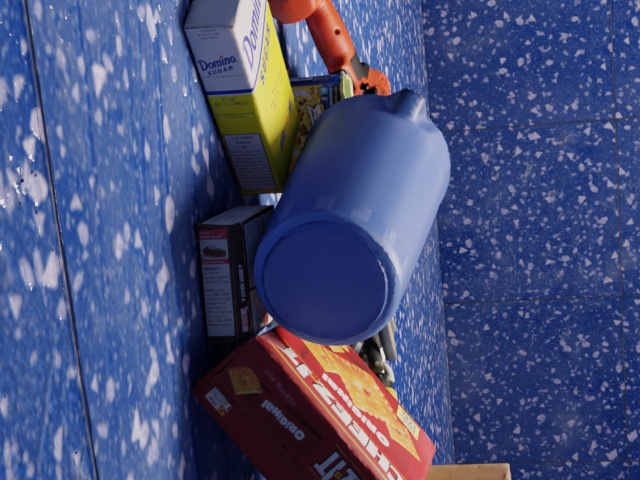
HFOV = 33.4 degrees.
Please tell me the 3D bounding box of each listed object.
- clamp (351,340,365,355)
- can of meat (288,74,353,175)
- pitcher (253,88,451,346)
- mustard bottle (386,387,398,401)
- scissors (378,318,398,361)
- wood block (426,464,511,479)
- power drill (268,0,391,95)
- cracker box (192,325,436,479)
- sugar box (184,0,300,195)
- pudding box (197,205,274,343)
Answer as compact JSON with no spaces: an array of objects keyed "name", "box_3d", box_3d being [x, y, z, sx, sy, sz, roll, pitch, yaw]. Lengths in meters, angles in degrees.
[{"name":"clamp","box_3d":[0.019,0.110,1.040,0.164,0.036,0.210,-53,165,-70]},{"name":"can of meat","box_3d":[-0.011,-0.103,0.988,0.057,0.084,0.102,-39,125,-77]},{"name":"pitcher","box_3d":[0.023,-0.010,0.852,0.242,0.145,0.149,-64,138,-62]},{"name":"mustard bottle","box_3d":[0.058,0.245,1.035,0.096,0.058,0.191,-54,-143,40]},{"name":"scissors","box_3d":[0.060,0.059,1.151,0.201,0.016,0.096,66,13,-55]},{"name":"wood block","box_3d":[0.097,0.291,1.114,0.090,0.206,0.091,68,21,-58]},{"name":"power drill","box_3d":[0.012,-0.175,1.069,0.187,0.057,0.184,61,20,-26]},{"name":"cracker box","box_3d":[0.006,0.141,0.823,0.164,0.072,0.213,48,8,7]},{"name":"sugar box","box_3d":[-0.057,-0.129,0.852,0.176,0.048,0.093,77,17,-48]},{"name":"pudding box","box_3d":[-0.059,0.023,0.820,0.113,0.039,0.090,-44,129,-78]}]
